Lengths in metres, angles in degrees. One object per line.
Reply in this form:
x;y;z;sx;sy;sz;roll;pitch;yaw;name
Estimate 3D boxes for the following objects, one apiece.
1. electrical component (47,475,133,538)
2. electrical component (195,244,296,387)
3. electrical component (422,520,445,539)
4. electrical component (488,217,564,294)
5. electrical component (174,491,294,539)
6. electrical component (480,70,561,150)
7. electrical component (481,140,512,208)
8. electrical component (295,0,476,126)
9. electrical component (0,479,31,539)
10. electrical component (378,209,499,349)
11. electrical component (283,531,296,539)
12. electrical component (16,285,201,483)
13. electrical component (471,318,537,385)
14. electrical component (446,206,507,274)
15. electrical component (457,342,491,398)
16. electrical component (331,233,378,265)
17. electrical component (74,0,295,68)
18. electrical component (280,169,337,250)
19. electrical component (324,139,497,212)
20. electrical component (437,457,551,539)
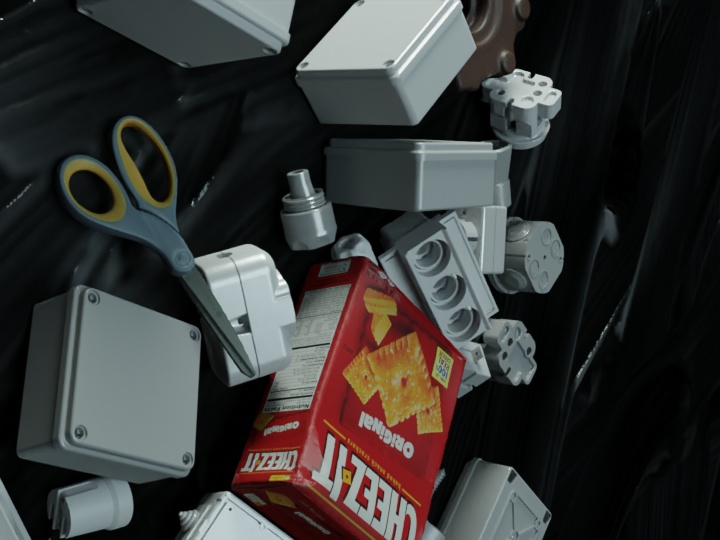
-0.186;0.162;0.738;0.046;0.040;0.040;-8;100;-42;electrical component
-0.086;0.032;0.810;0.059;0.054;0.095;-17;108;-21;electrical component
0.040;0.269;0.991;0.073;0.052;0.138;-56;131;-29;electrical component
0.169;-0.014;1.108;0.080;0.051;0.080;-6;99;-48;electrical component
-0.101;0.211;0.810;0.096;0.061;0.061;40;64;-13;electrical component
0.160;-0.158;1.070;0.058;0.078;0.057;-50;149;-33;electrical component
0.131;-0.092;1.065;0.044;0.044;0.065;-28;120;-43;electrical component
0.021;-0.172;0.884;0.108;0.109;0.056;-53;132;-30;electrical component
-0.231;0.196;0.667;0.063;0.079;0.121;-23;114;-13;electrical component
0.067;0.008;0.973;0.079;0.063;0.121;-33;124;-8;electrical component
-0.044;0.258;0.890;0.062;0.061;0.096;27;74;-46;electrical component
-0.165;0.079;0.719;0.109;0.056;0.108;27;55;-46;electrical component
0.134;0.080;1.073;0.078;0.057;0.058;53;57;-37;electrical component
0.099;-0.030;1.030;0.077;0.047;0.065;0;94;-47;electrical component
0.086;0.092;1.024;0.055;0.066;0.048;17;46;-40;electrical component
0.000;0.000;0.932;0.035;0.035;0.061;-51;131;-32;electrical component
-0.117;-0.187;0.727;0.109;0.109;0.056;22;75;-47;electrical component
-0.044;-0.050;0.871;0.043;0.043;0.062;-28;113;-43;electrical component
0.043;-0.082;0.917;0.109;0.109;0.056;-7;102;-48;electrical component
0.134;0.265;1.093;0.108;0.056;0.108;50;58;-38;electrical component
